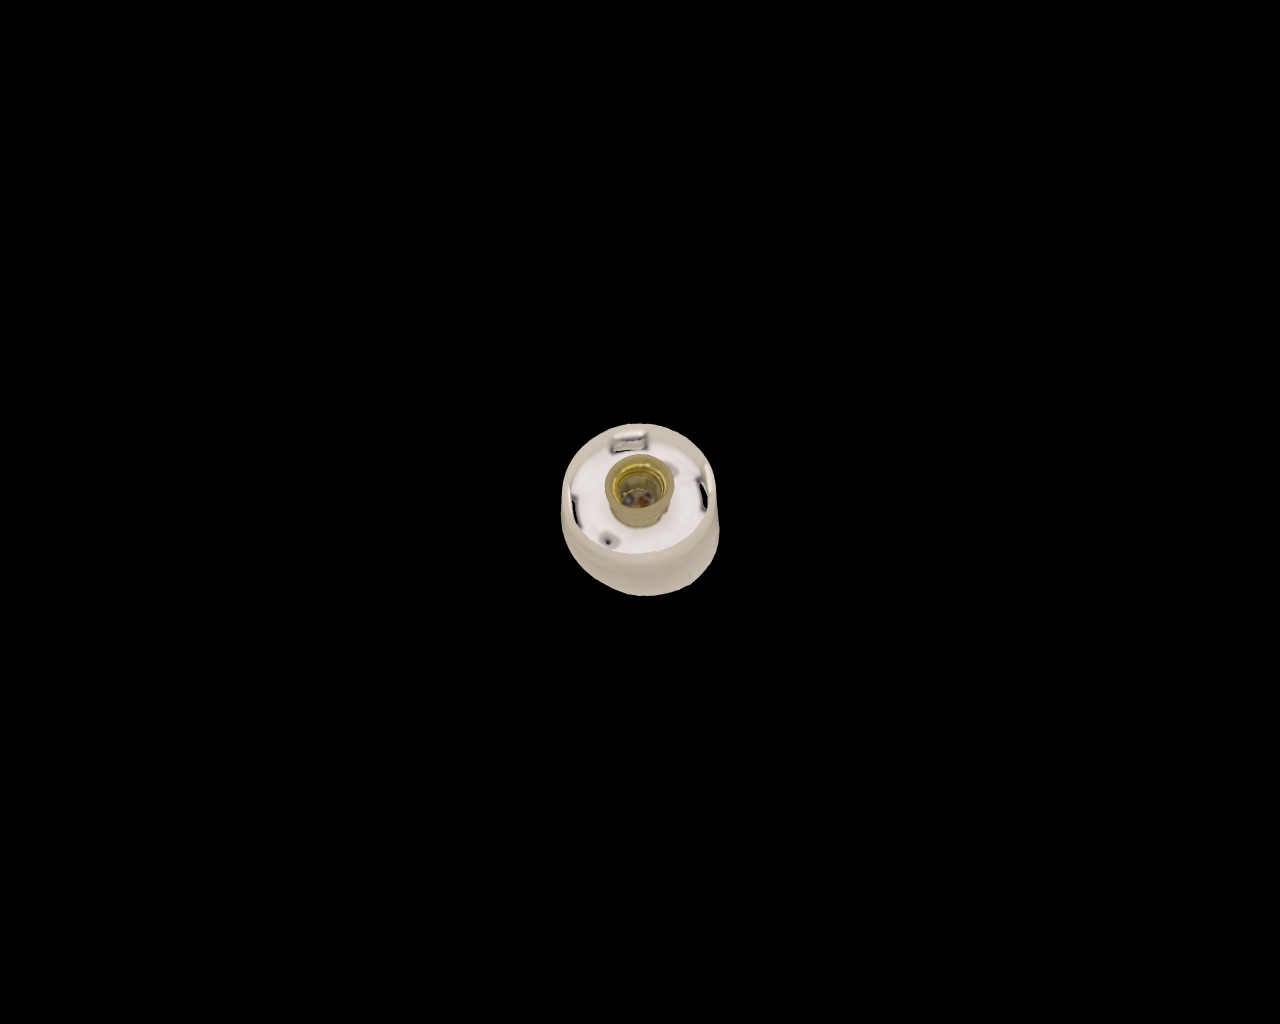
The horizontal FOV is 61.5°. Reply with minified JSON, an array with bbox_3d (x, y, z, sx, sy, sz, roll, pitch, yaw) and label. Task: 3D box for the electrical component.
[{"bbox_3d":[0.001,-0.003,0.650,0.099,0.099,0.064,0,-28,0],"label":"electrical component"}]
